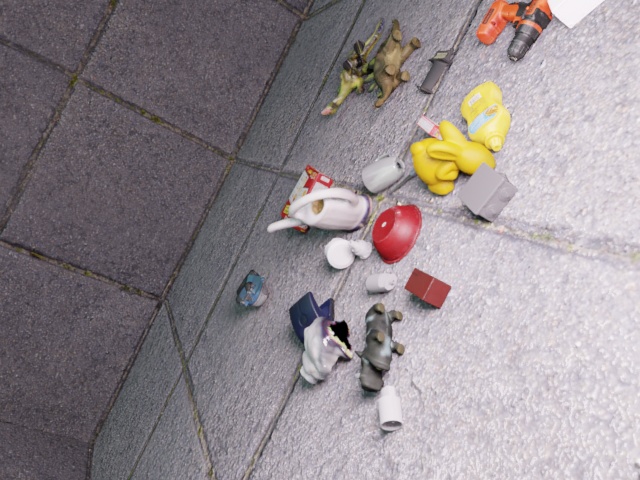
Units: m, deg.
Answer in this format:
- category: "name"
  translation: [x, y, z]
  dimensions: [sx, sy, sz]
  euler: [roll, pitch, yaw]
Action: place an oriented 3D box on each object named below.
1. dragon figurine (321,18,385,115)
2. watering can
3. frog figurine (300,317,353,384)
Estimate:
- category: "dragon figurine"
  translation: [0.122, -0.645, 1.979]
  dimensions: [0.415, 0.121, 0.241]
  euler: [-61, 14, -16]
- category: "watering can"
  translation: [0.004, -0.074, 1.478]
  dimensions: [0.343, 0.224, 0.105]
  euler: [-28, 60, 54]
- category: "frog figurine"
  translation: [-0.006, 0.273, 1.269]
  dimensions: [0.158, 0.121, 0.140]
  euler: [-41, 50, 20]
